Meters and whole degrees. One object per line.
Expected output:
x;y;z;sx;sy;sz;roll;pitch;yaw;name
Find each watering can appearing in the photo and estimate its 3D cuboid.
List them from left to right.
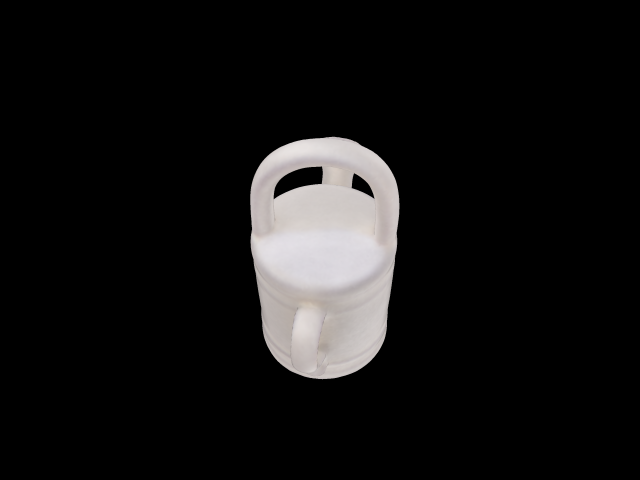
0.001;0.001;0.400;0.101;0.194;0.172;-11;50;-9;watering can
